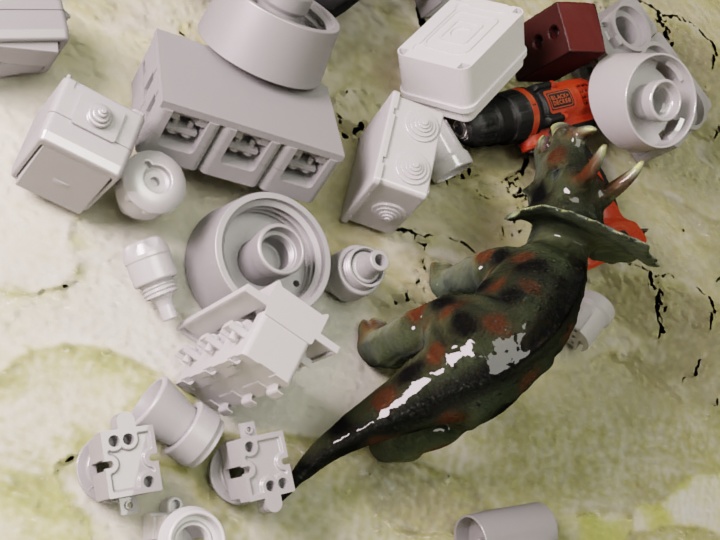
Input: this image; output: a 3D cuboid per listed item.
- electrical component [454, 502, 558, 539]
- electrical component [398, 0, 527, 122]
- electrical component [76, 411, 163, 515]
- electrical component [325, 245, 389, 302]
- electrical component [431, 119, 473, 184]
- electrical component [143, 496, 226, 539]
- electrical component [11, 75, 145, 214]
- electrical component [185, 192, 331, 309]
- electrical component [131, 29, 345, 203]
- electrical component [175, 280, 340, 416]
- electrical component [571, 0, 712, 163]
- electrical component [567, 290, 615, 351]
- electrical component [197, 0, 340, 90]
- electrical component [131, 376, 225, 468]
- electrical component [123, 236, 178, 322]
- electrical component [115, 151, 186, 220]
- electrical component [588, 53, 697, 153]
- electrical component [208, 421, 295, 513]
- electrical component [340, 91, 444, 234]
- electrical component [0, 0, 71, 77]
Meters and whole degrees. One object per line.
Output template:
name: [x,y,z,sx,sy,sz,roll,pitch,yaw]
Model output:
electrical component: [0.124,0.237,0.888,0.077,0.044,0.079,-2,76,-33]
electrical component: [0.094,-0.192,0.977,0.113,0.078,0.057,-48,144,-33]
electrical component: [-0.165,0.133,0.732,0.048,0.055,0.066,-4,77,-33]
electrical component: [0.000,0.000,0.874,0.043,0.062,0.043,10,70,-30]
electrical component: [0.074,-0.107,0.969,0.040,0.040,0.046,-24,83,-35]
electrical component: [-0.123,0.189,0.741,0.048,0.055,0.066,7,71,-30]
electrical component: [-0.198,-0.086,0.755,0.062,0.096,0.061,27,63,-23]
electrical component: [-0.074,-0.008,0.831,0.108,0.060,0.108,10,70,-29]
electrical component: [-0.098,-0.115,0.838,0.150,0.061,0.089,14,42,-28]
electrical component: [-0.081,0.059,0.768,0.079,0.121,0.063,36,59,-18]
electrical component: [0.290,-0.200,1.119,0.150,0.062,0.089,51,56,-9]
electrical component: [0.210,0.048,1.006,0.040,0.040,0.046,48,62,-11]
electrical component: [-0.067,-0.197,0.853,0.108,0.060,0.108,23,26,-12]
electrical component: [-0.131,0.109,0.768,0.055,0.045,0.045,39,58,-17]
electrical component: [-0.151,0.008,0.794,0.035,0.035,0.061,-20,89,-35]
electrical component: [-0.160,-0.057,0.791,0.048,0.062,0.048,10,70,-30]
electrical component: [0.274,-0.163,1.041,0.099,0.064,0.099,-2,95,-28]
electrical component: [-0.080,0.145,0.782,0.048,0.055,0.066,-7,79,-34]
electrical component: [0.027,-0.086,0.897,0.048,0.099,0.099,19,65,-13]
electrical component: [-0.252,-0.173,0.769,0.096,0.062,0.061,-9,80,-34]
